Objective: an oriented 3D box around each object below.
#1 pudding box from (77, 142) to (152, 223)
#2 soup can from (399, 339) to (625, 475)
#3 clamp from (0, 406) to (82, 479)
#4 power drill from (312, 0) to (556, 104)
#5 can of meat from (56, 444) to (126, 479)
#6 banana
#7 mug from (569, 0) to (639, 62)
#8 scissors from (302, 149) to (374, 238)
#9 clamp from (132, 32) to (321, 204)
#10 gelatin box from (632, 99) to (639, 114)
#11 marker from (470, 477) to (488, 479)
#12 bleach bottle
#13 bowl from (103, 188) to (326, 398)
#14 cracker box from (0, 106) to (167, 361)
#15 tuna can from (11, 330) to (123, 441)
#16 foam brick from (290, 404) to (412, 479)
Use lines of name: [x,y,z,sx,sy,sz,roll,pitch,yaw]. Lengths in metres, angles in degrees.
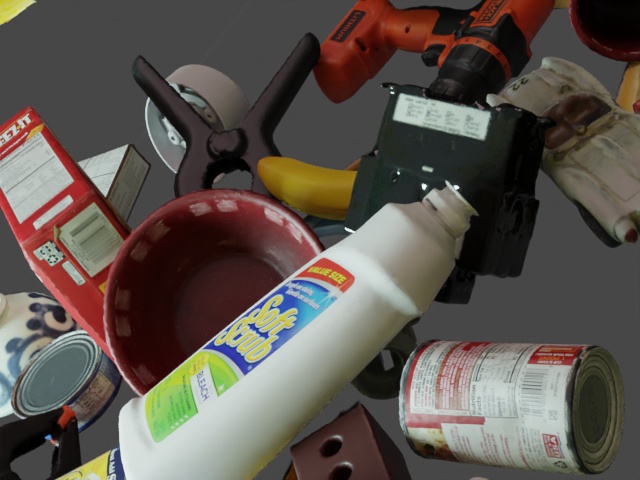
pudding box: [-0.222,-0.036,1.037,0.090,0.039,0.113,-15,41,27]
soup can: [0.103,0.088,0.575,0.102,0.068,0.068,-3,46,38]
clamp: [-0.208,0.188,0.727,0.171,0.120,0.039,-47,-1,-45]
power drill: [0.084,-0.152,0.894,0.188,0.057,0.184,8,50,43]
can of meat: [-0.136,0.184,0.679,0.084,0.057,0.102,-30,34,13]
banana: [0.033,-0.043,0.793,0.198,0.037,0.069,-6,44,28]
mug: [0.242,-0.190,0.784,0.117,0.093,0.081,8,40,6]
scissors: [-0.005,0.001,0.821,0.201,0.016,0.096,-43,35,-10]
clamp: [-0.085,-0.078,0.891,0.164,0.036,0.210,-1,68,9]
gelatin box: [0.259,-0.089,0.686,0.089,0.030,0.073,-34,34,3]
marker: [0.067,0.177,0.543,0.020,0.020,0.121,-4,45,38]
bleach bottle: [-0.010,0.058,0.638,0.251,0.068,0.102,-43,24,7]
bowl: [-0.065,0.048,0.739,0.162,0.055,0.162,-1,79,7]
cracker box: [-0.186,0.003,0.846,0.072,0.164,0.214,-38,34,-7]
tuna can: [-0.198,0.114,0.837,0.086,0.033,0.086,-23,36,18]
foam brick: [0.023,0.143,0.592,0.053,0.051,0.078,-32,34,6]
